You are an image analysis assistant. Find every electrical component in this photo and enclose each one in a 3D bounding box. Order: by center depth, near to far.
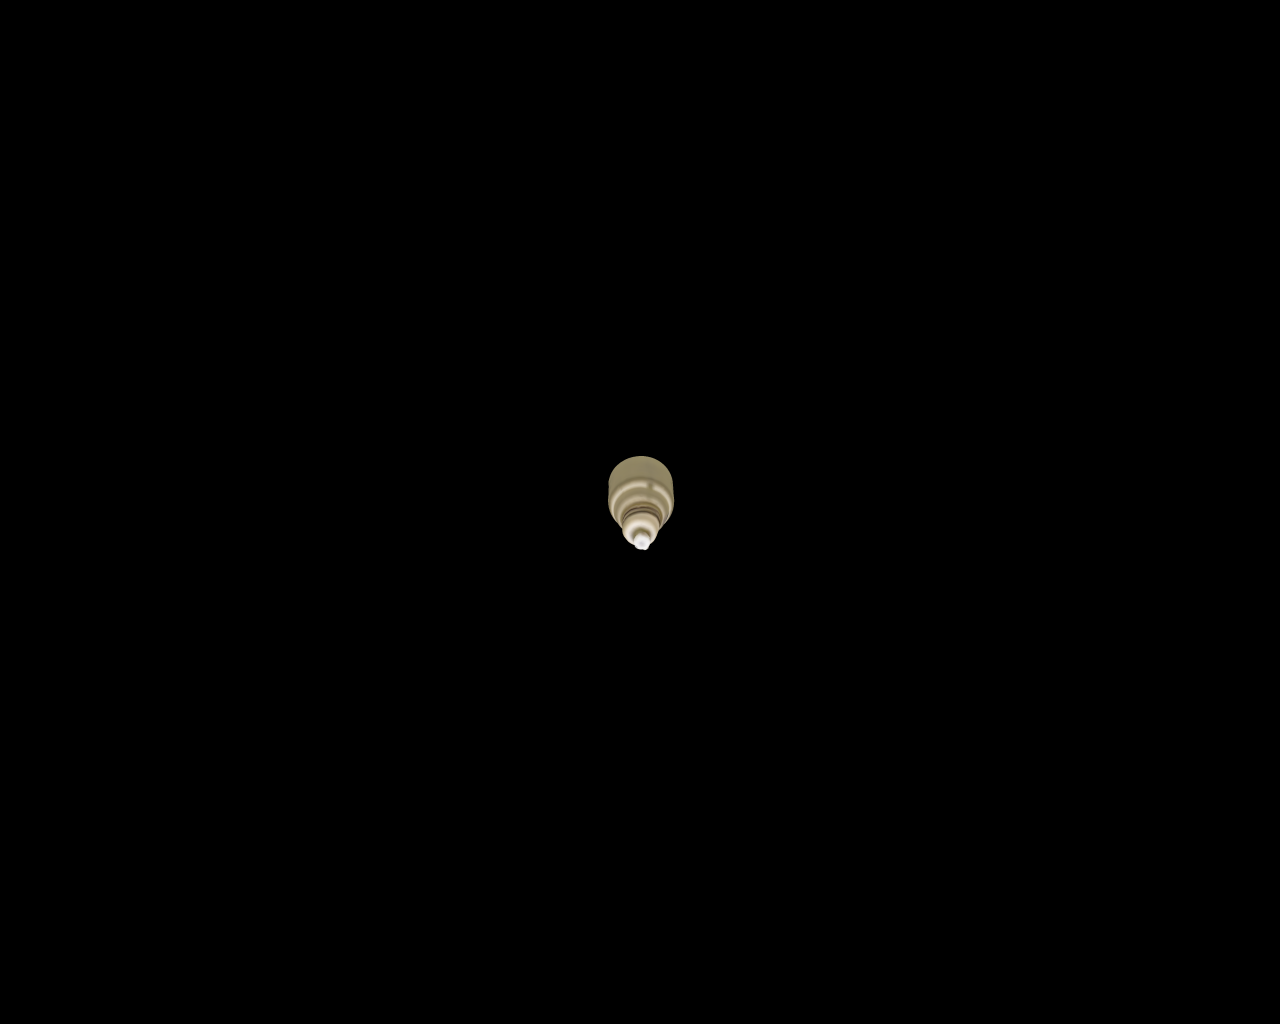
[{"bbox_3d":[0.001,-0.003,0.650,0.040,0.040,0.078,0,32,0],"label":"electrical component"}]
